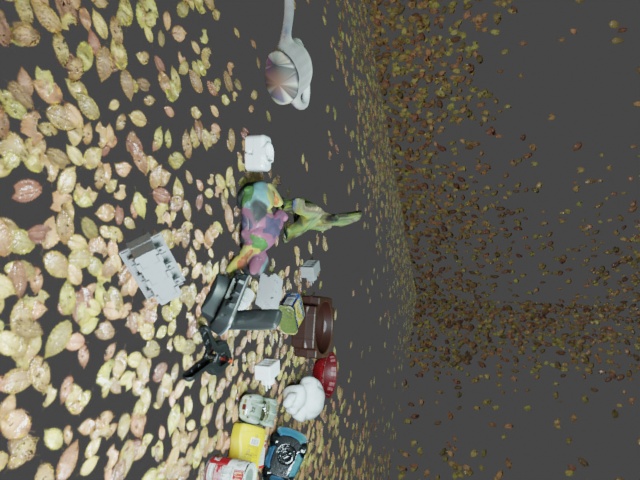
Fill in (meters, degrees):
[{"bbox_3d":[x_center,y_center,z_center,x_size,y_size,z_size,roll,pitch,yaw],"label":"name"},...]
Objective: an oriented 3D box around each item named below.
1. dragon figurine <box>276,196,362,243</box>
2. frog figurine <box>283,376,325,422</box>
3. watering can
[{"bbox_3d":[0.005,-0.075,1.487,0.407,0.243,0.123,152,-70,-75],"label":"dragon figurine"},{"bbox_3d":[-0.049,0.487,1.591,0.139,0.123,0.156,-62,163,-17],"label":"frog figurine"},{"bbox_3d":[-0.092,-0.541,1.508,0.229,0.104,0.341,-61,145,-54],"label":"watering can"}]
